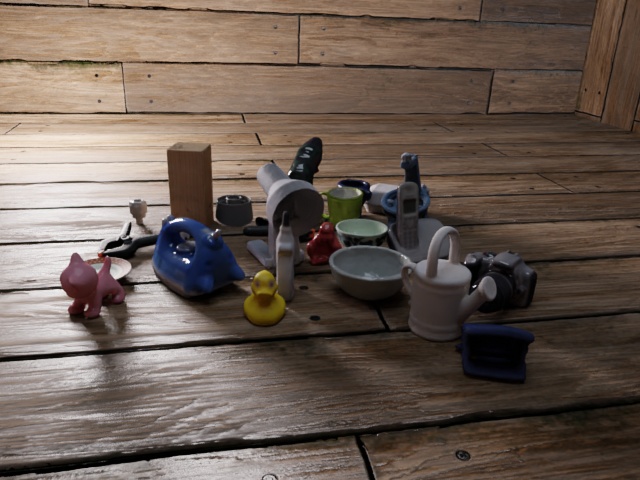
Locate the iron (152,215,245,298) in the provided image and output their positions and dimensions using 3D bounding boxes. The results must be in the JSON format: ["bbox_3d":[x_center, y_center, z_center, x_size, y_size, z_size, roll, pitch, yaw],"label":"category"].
[{"bbox_3d":[-0.270,0.015,1.158,0.257,0.141,0.119,20,28,38],"label":"iron"}]

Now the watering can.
[{"bbox_3d":[0.220,0.071,0.996,0.172,0.194,0.101,10,23,18],"label":"watering can"}]

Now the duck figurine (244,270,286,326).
[{"bbox_3d":[-0.101,0.096,1.048,0.077,0.086,0.104,0,22,-4],"label":"duck figurine"}]

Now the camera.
[{"bbox_3d":[0.332,0.078,1.115,0.142,0.101,0.137,18,27,35],"label":"camera"}]

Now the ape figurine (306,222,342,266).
[{"bbox_3d":[0.012,0.005,1.278,0.077,0.092,0.076,11,24,21],"label":"ape figurine"}]

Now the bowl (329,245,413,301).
[{"bbox_3d":[0.099,0.074,1.137,0.167,0.075,0.167,2,22,-1],"label":"bowl"}]

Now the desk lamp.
[{"bbox_3d":[-0.085,-0.048,1.238,0.118,0.214,0.202,-10,25,-28],"label":"desk lamp"}]

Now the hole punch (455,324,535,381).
[{"bbox_3d":[0.278,0.161,0.917,0.108,0.091,0.101,5,22,7],"label":"hole punch"}]

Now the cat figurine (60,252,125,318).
[{"bbox_3d":[-0.416,0.074,1.031,0.067,0.118,0.128,10,23,18],"label":"cat figurine"}]

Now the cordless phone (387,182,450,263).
[{"bbox_3d":[0.227,-0.042,1.290,0.148,0.185,0.093,-9,24,-26],"label":"cordless phone"}]

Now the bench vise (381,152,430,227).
[{"bbox_3d":[0.220,-0.125,1.448,0.121,0.220,0.207,6,22,10],"label":"bench vise"}]

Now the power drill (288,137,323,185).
[{"bbox_3d":[-0.035,-0.148,1.498,0.075,0.208,0.230,5,22,9],"label":"power drill"}]

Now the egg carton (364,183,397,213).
[{"bbox_3d":[0.199,-0.113,1.618,0.150,0.069,0.107,8,23,15],"label":"egg carton"}]

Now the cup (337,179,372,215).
[{"bbox_3d":[0.099,-0.108,1.562,0.092,0.095,0.117,-14,27,-35],"label":"cup"}]

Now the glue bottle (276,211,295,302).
[{"bbox_3d":[-0.067,0.027,1.106,0.037,0.173,0.078,0,22,-4],"label":"glue bottle"}]
